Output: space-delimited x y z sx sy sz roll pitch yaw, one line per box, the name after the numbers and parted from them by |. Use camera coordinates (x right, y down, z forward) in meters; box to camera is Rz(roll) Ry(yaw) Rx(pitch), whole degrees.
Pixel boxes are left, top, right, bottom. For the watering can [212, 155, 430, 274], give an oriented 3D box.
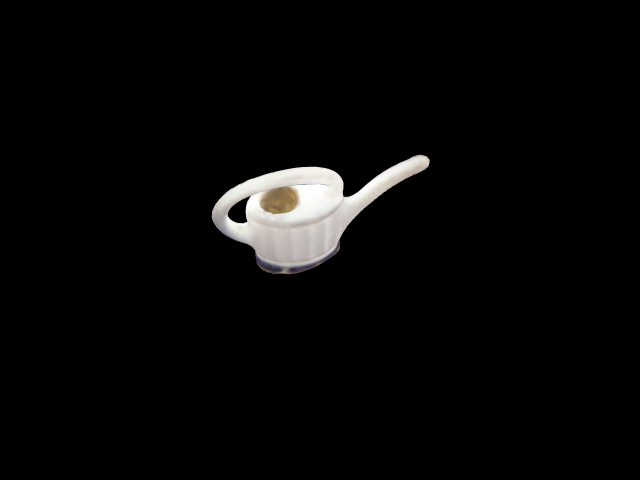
0.003 -0.043 0.850 0.348 0.106 0.219 -10 -34 -7 | watering can
